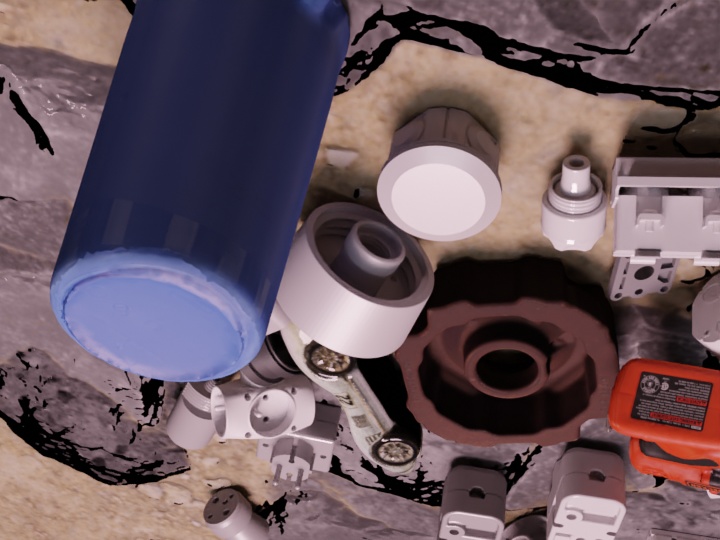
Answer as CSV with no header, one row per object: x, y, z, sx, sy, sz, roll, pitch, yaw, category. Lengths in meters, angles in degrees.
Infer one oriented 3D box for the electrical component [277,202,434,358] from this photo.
0.000,0.000,0.742,0.108,0.108,0.060,24,128,-13,electrical component

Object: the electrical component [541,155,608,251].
0.142,-0.046,0.709,0.043,0.043,0.062,2,133,10,electrical component

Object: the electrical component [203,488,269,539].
-0.122,0.246,1.052,0.045,0.045,0.055,-16,129,25,electrical component

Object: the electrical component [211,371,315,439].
-0.080,0.095,0.886,0.077,0.044,0.079,-5,102,-25,electrical component

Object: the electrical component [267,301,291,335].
-0.104,0.013,0.794,0.113,0.078,0.057,-22,129,30,electrical component

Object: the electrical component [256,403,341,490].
-0.056,0.155,0.926,0.066,0.076,0.047,11,135,0,electrical component

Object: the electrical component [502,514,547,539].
0.162,0.277,0.991,0.099,0.099,0.064,-30,116,34,electrical component

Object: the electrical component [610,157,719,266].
0.222,-0.036,0.680,0.121,0.063,0.079,2,176,10,electrical component

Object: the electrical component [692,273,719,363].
0.271,0.034,0.738,0.051,0.080,0.080,39,129,-18,electrical component

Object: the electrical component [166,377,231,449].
-0.135,0.115,0.926,0.043,0.043,0.081,22,134,-11,electrical component

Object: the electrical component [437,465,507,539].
0.100,0.222,0.972,0.054,0.059,0.095,8,135,4,electrical component

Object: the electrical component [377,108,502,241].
0.054,-0.062,0.705,0.080,0.051,0.080,6,135,6,electrical component

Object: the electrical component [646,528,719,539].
0.305,0.319,1.025,0.089,0.061,0.150,8,135,4,electrical component

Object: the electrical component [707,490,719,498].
0.318,0.170,0.890,0.065,0.044,0.044,-10,131,27,electrical component

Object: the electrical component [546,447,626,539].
0.195,0.199,0.930,0.054,0.059,0.095,8,135,3,electrical component
